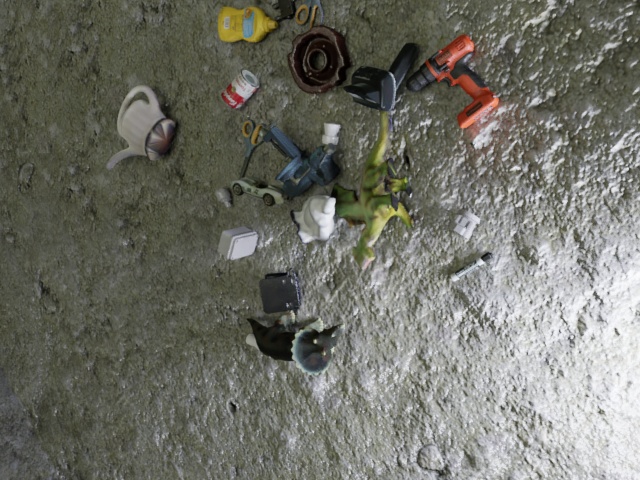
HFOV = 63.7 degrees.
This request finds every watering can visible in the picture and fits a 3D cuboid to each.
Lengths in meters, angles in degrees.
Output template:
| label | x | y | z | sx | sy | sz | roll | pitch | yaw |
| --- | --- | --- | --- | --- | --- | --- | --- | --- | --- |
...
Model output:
| label | x | y | z | sx | sy | sz | roll | pitch | yaw |
| --- | --- | --- | --- | --- | --- | --- | --- | --- | --- |
| watering can | -0.611 | -0.345 | 1.744 | 0.226 | 0.342 | 0.105 | 37 | 24 | 20 |

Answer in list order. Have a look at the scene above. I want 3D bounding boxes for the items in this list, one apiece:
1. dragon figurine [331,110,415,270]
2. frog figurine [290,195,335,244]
| label | x | y | z | sx | sy | sz | roll | pitch | yaw |
| --- | --- | --- | --- | --- | --- | --- | --- | --- | --- |
| dragon figurine | 0.116 | -0.129 | 1.365 | 0.241 | 0.413 | 0.122 | -13 | -10 | 39 |
| frog figurine | 0.004 | -0.071 | 1.412 | 0.122 | 0.141 | 0.157 | 24 | -45 | -28 |
